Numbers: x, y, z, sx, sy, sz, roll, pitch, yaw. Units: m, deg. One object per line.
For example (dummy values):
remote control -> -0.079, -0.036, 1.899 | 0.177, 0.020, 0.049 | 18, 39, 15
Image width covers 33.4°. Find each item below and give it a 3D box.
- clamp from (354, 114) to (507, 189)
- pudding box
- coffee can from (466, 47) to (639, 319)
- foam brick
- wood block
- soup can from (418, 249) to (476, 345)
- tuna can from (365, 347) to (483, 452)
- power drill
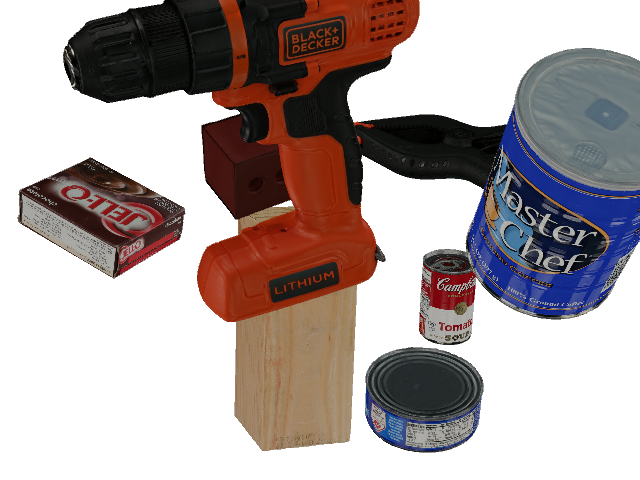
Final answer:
clamp -> 0.134, -0.085, 0.967 | 0.210, 0.036, 0.164 | 14, 35, 23
pudding box -> -0.188, -0.021, 0.916 | 0.114, 0.039, 0.089 | 26, 33, 21
coffee can -> 0.153, -0.031, 0.651 | 0.102, 0.103, 0.140 | 0, -35, -6
foam brick -> -0.039, -0.060, 0.759 | 0.078, 0.053, 0.051 | -22, 48, -23
wood block -> -0.024, 0.078, 0.986 | 0.090, 0.206, 0.091 | -2, 13, -20
soup can -> 0.158, 0.071, 1.331 | 0.068, 0.102, 0.068 | 1, 24, -1
tuna can -> 0.075, 0.116, 0.782 | 0.086, 0.034, 0.086 | 0, 29, 0
power drill -> -0.035, -0.048, 0.568 | 0.184, 0.188, 0.057 | -15, 39, -19
